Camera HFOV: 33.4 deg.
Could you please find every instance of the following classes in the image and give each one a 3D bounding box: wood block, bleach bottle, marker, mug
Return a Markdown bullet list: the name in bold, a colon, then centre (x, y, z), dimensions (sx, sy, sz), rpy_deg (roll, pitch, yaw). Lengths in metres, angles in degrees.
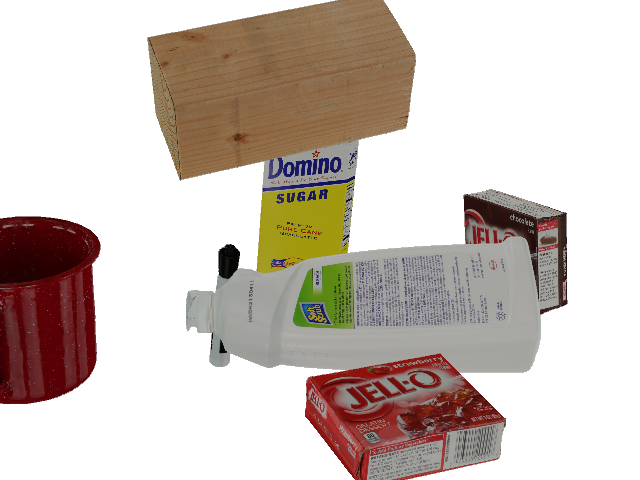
- **wood block**: centre (-0.033, -0.133, 0.911), dimensions (0.206, 0.090, 0.091), rpy_deg (-14, -37, -14)
- **bleach bottle**: centre (0.028, 0.047, 0.784), dimensions (0.251, 0.102, 0.068), rpy_deg (1, -40, -1)
- **marker**: centre (-0.086, 0.058, 0.951), dimensions (0.020, 0.121, 0.020), rpy_deg (6, 28, -3)
- **mug**: centre (-0.174, 0.046, 0.610), dimensions (0.093, 0.081, 0.117), rpy_deg (4, 25, 4)

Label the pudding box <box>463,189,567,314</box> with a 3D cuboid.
- **pudding box**: centre (0.176, 0.008, 0.970), dimensions (0.039, 0.090, 0.114), rpy_deg (-14, 19, -27)

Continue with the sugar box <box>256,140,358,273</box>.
- **sugar box**: centre (-0.015, -0.025, 1.119), dimensions (0.093, 0.176, 0.048), rpy_deg (7, 16, 14)

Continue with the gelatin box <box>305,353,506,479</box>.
- **gelatin box**: centre (0.045, 0.097, 0.590), dimensions (0.089, 0.030, 0.073), rpy_deg (-6, 26, -23)
